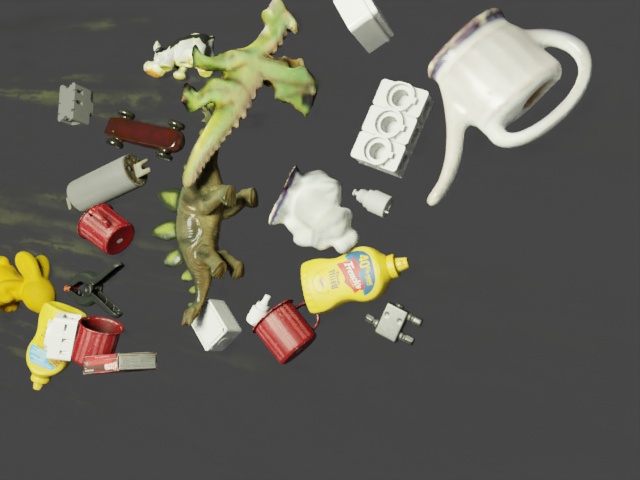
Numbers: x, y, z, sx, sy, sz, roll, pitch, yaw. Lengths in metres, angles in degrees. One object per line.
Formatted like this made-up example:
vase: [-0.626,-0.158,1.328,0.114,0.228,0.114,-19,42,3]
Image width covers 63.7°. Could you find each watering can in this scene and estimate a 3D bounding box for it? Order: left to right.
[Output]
watering can: [0.259,-0.230,0.833,0.227,0.347,0.103,53,4,20]

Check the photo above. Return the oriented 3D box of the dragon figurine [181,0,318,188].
dragon figurine: [-0.126,-0.289,1.003,0.243,0.415,0.121,2,-15,12]

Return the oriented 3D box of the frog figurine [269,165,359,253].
frog figurine: [0.003,-0.047,0.929,0.159,0.138,0.122,28,-9,2]
